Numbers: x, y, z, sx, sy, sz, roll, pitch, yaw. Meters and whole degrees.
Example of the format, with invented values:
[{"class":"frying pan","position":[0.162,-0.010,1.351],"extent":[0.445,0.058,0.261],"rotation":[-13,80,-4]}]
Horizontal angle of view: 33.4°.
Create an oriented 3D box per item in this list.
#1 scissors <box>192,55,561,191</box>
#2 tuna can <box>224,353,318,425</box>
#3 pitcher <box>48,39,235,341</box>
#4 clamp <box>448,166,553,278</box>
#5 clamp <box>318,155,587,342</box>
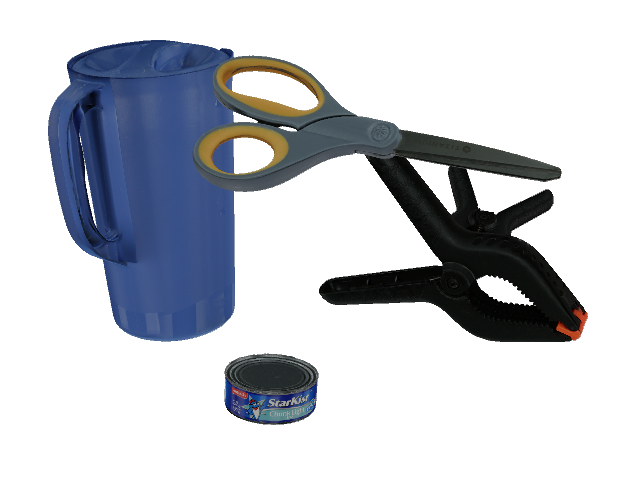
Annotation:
[{"class":"scissors","position":[0.016,-0.043,0.573],"extent":[0.202,0.096,0.016],"rotation":[27,-24,22]},{"class":"tuna can","position":[-0.045,0.135,0.973],"extent":[0.086,0.034,0.086],"rotation":[3,16,-1]},{"class":"pitcher","position":[-0.139,-0.039,0.893],"extent":[0.149,0.243,0.145],"rotation":[-6,23,-9]},{"class":"clamp","position":[0.166,-0.022,1.149],"extent":[0.120,0.039,0.171],"rotation":[24,48,23]},{"class":"clamp","position":[0.103,0.014,0.809],"extent":[0.210,0.165,0.036],"rotation":[20,40,15]}]
